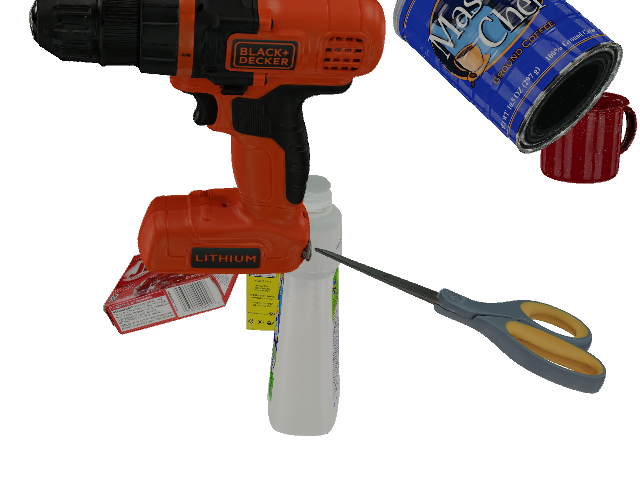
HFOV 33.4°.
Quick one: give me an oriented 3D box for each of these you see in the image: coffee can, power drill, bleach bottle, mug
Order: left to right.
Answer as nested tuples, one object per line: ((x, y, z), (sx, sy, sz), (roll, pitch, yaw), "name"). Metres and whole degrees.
((-0.065, -0.062, 0.603), (0.184, 0.057, 0.188), (1, -45, -8), "power drill")
((-0.011, 0.052, 0.943), (0.068, 0.251, 0.102), (3, 35, 0), "bleach bottle")
((0.137, -0.149, 0.796), (0.140, 0.103, 0.102), (48, 23, 22), "coffee can")
((0.285, -0.111, 1.131), (0.117, 0.081, 0.093), (-12, 22, -25), "mug")

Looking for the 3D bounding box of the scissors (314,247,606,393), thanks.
((0.100, 0.040, 0.716), (0.202, 0.016, 0.096), (29, 25, 17), "scissors")

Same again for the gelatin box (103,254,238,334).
((-0.104, 0.028, 0.771), (0.089, 0.030, 0.073), (-16, 25, 18), "gelatin box")

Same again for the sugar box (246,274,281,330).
((-0.054, 0.003, 1.186), (0.048, 0.176, 0.093), (2, 16, 10), "sugar box")
